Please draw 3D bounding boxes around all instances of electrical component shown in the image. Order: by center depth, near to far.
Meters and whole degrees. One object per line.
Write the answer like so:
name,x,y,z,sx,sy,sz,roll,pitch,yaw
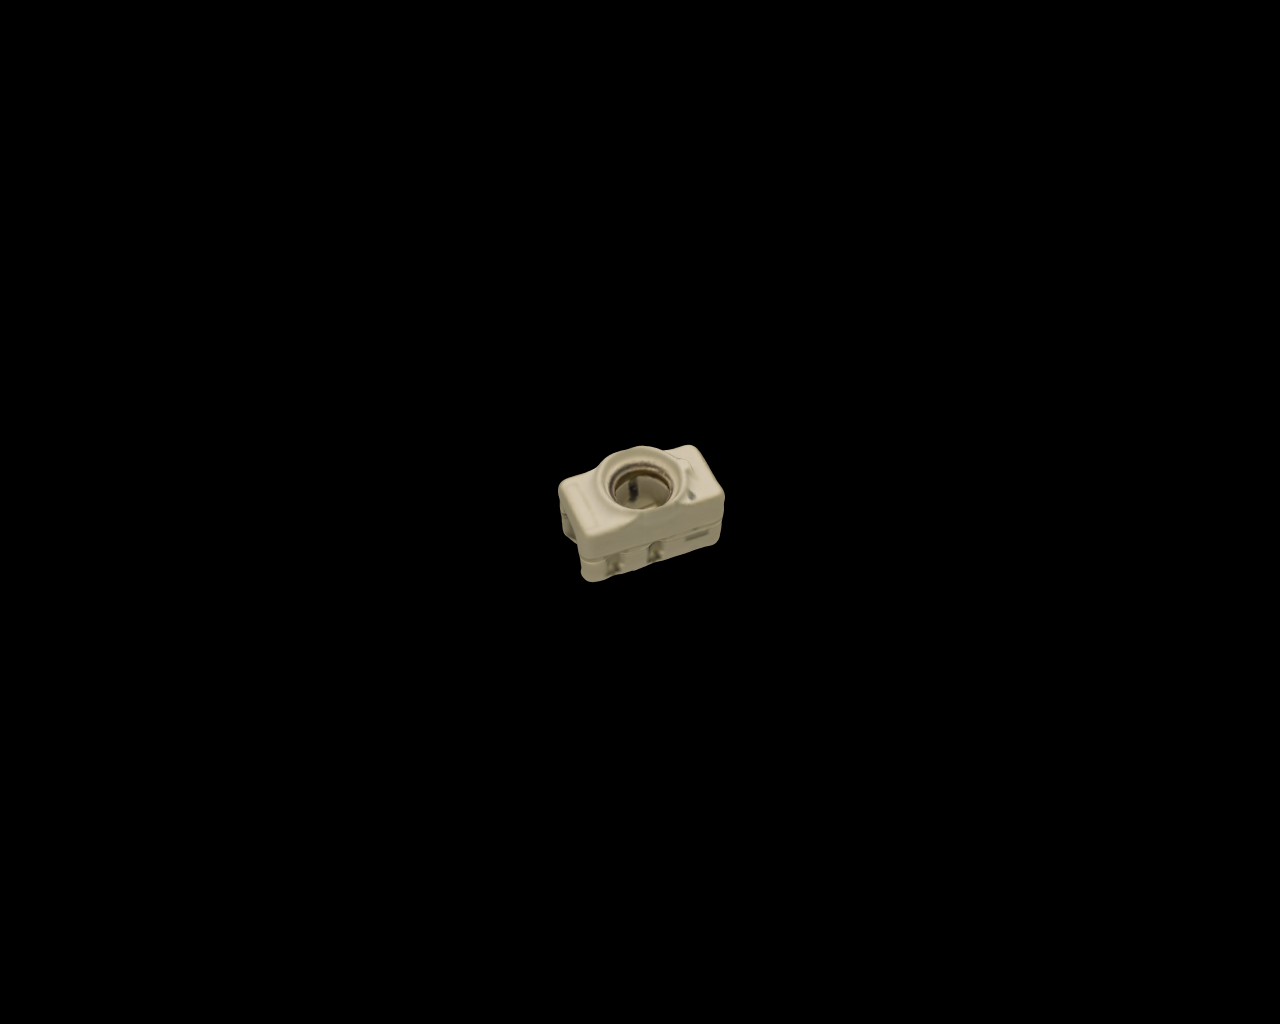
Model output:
electrical component,0.001,-0.003,0.650,0.090,0.050,0.055,-17,-39,-14
